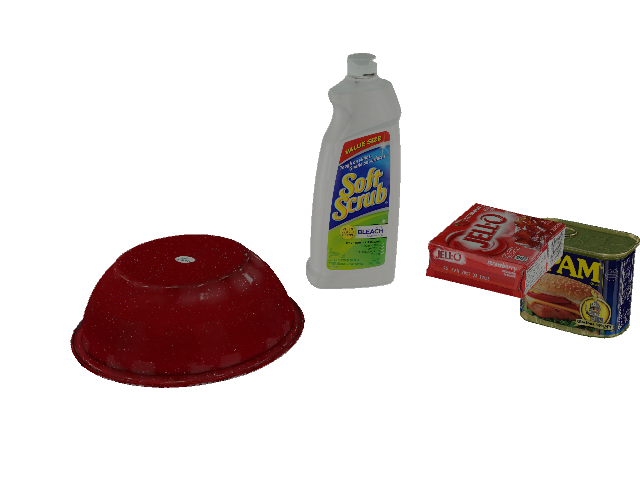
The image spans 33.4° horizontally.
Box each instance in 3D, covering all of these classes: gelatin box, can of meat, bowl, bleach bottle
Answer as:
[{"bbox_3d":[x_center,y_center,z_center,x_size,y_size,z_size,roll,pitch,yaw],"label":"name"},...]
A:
[{"bbox_3d":[0.127,0.005,0.769,0.073,0.030,0.089,15,27,27],"label":"gelatin box"},{"bbox_3d":[0.227,0.034,0.949,0.102,0.084,0.057,14,27,35],"label":"can of meat"},{"bbox_3d":[-0.092,0.038,0.731,0.162,0.055,0.162,-2,22,1],"label":"bowl"},{"bbox_3d":[0.034,-0.074,1.141,0.102,0.251,0.068,-3,24,-5],"label":"bleach bottle"}]
